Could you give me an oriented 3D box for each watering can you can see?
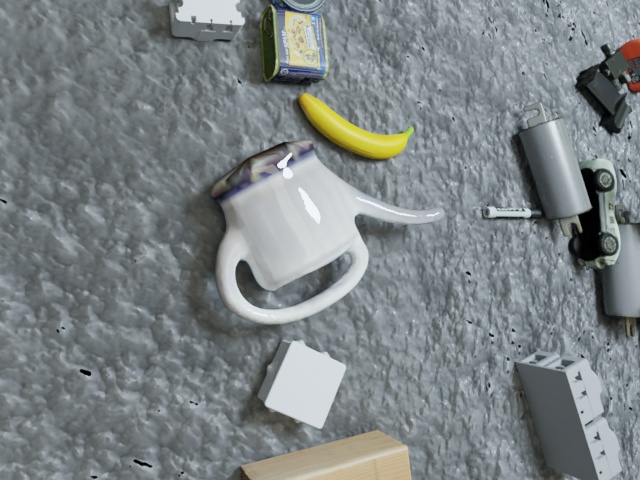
[{"bbox_3d":[0.002,-0.035,0.705,0.351,0.103,0.224,-30,95,-23],"label":"watering can"}]
